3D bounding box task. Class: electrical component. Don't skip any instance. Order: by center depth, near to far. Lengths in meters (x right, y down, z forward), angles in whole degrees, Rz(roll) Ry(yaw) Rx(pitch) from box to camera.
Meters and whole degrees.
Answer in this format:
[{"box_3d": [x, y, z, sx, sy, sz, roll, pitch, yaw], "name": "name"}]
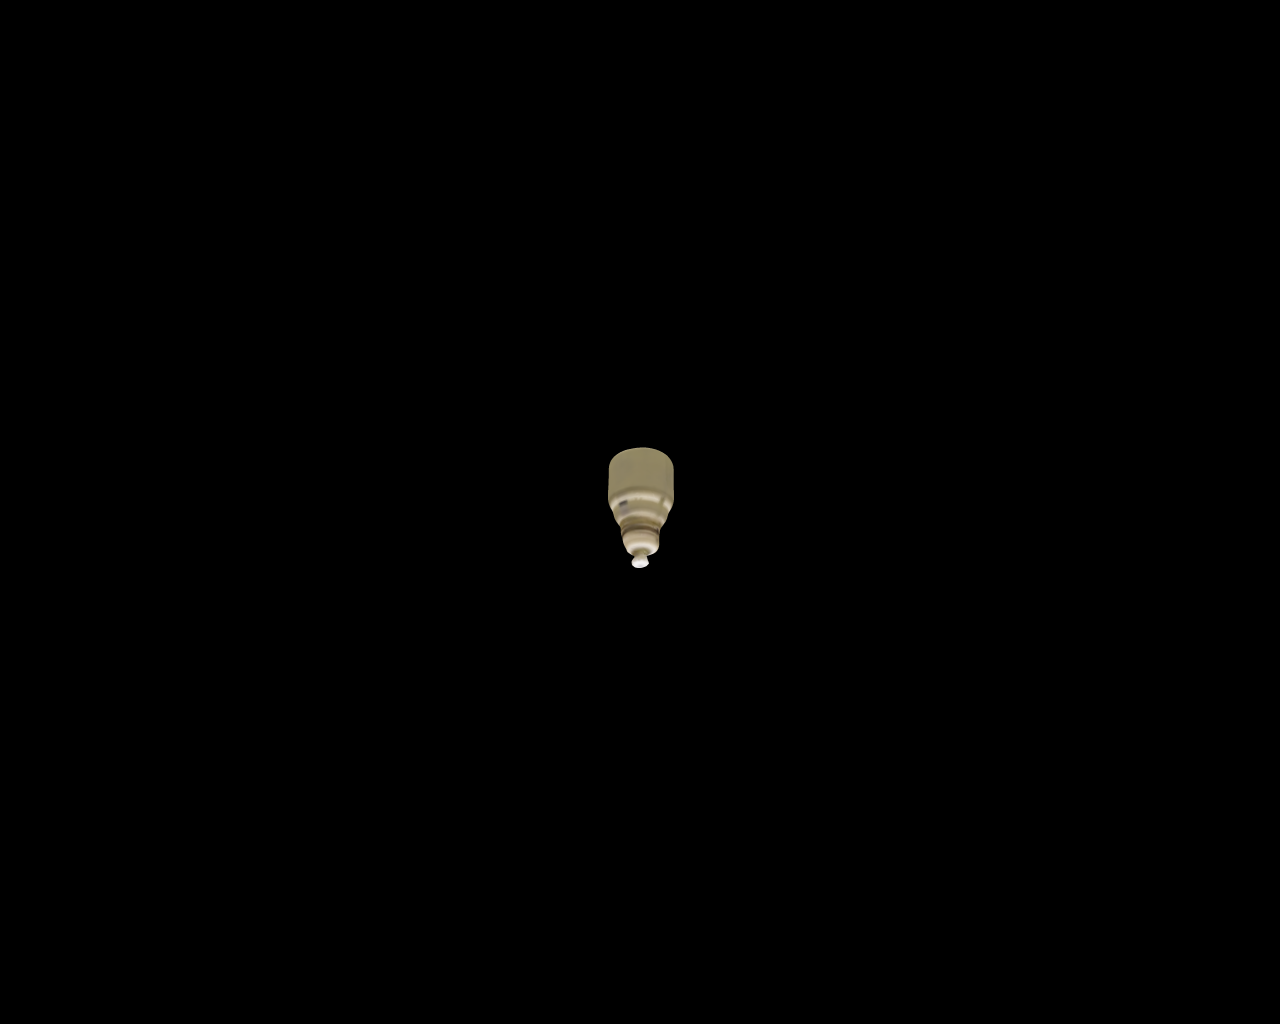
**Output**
[{"box_3d": [0.001, -0.003, 0.650, 0.040, 0.078, 0.040, 0, -27, 0], "name": "electrical component"}]
